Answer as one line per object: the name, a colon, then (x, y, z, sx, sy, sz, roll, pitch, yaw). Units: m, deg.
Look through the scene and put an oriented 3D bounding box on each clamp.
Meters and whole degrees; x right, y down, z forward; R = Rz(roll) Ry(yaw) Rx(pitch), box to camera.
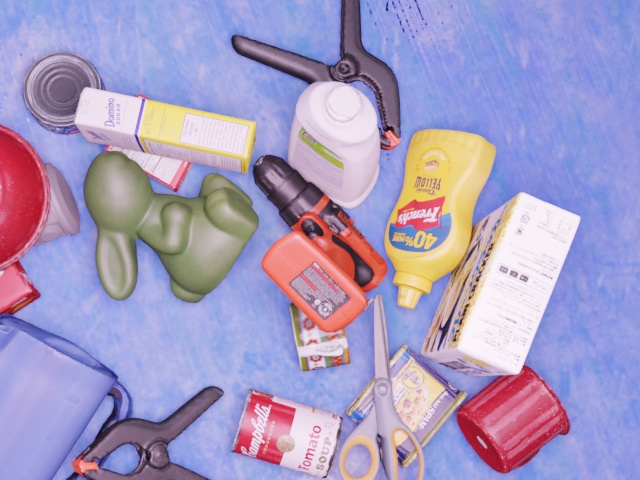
clamp: (0.029, -0.194, 1.174, 0.164, 0.036, 0.210, -42, 88, -7)
clamp: (-0.160, 0.226, 1.078, 0.171, 0.039, 0.120, -14, 80, -28)

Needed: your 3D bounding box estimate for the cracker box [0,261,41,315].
cracker box: (-0.416, 0.012, 1.101, 0.164, 0.072, 0.214, -33, 86, -7)

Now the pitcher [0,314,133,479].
pitcher: (-0.306, 0.209, 1.058, 0.149, 0.145, 0.243, 28, 84, 13)

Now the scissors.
scissors: (0.047, 0.164, 1.078, 0.096, 0.016, 0.202, -18, 82, 2)

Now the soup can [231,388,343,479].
soup can: (-0.034, 0.200, 1.097, 0.102, 0.068, 0.068, 17, 81, -1)

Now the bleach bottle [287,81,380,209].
bleach bottle: (0.021, -0.098, 1.051, 0.102, 0.251, 0.068, 32, 81, 1)

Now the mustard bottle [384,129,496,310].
mustard bottle: (0.117, -0.020, 1.130, 0.096, 0.058, 0.191, 10, 80, 41)

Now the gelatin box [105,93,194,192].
gelatin box: (-0.176, -0.105, 1.153, 0.089, 0.030, 0.073, 29, 82, 0)

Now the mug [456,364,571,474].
mug: (0.198, 0.193, 1.101, 0.081, 0.117, 0.093, -34, 42, -15)

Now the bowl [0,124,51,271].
bowl: (-0.349, -0.045, 1.042, 0.162, 0.055, 0.162, 0, 84, 0)

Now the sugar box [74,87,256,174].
sugar box: (-0.155, -0.111, 1.091, 0.176, 0.093, 0.048, 14, 83, -2)

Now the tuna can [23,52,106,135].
tuna can: (-0.276, -0.159, 1.152, 0.086, 0.034, 0.086, 0, 82, -3)

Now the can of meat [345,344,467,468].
can of meat: (0.088, 0.172, 1.114, 0.084, 0.057, 0.102, 40, 81, 5)

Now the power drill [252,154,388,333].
power drill: (-0.007, 0.001, 1.062, 0.184, 0.187, 0.057, 44, 108, -9)
